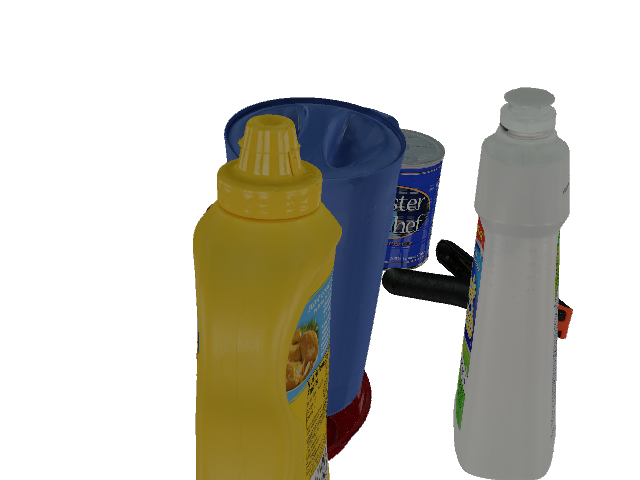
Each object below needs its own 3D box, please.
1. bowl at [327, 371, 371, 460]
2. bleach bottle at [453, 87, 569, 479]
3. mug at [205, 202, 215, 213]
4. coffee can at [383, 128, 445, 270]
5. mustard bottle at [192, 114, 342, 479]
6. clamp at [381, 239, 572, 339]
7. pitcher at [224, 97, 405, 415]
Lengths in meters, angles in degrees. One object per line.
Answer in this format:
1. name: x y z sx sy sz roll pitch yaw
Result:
1. bowl: -0.030 0.167 1.012 0.162 0.055 0.162 -5 37 4
2. bleach bottle: 0.121 0.025 0.662 0.068 0.251 0.102 3 30 8
3. mug: -0.061 -0.016 1.093 0.117 0.081 0.093 -4 29 -8
4. coffee can: 0.087 -0.049 1.264 0.103 0.140 0.103 4 28 -3
5. mustard bottle: -0.022 0.042 0.442 0.058 0.192 0.096 8 24 11
6. clamp: 0.155 0.044 0.998 0.172 0.039 0.120 20 32 19
7. pitcher: -0.004 0.015 0.846 0.149 0.243 0.145 -2 33 -10
